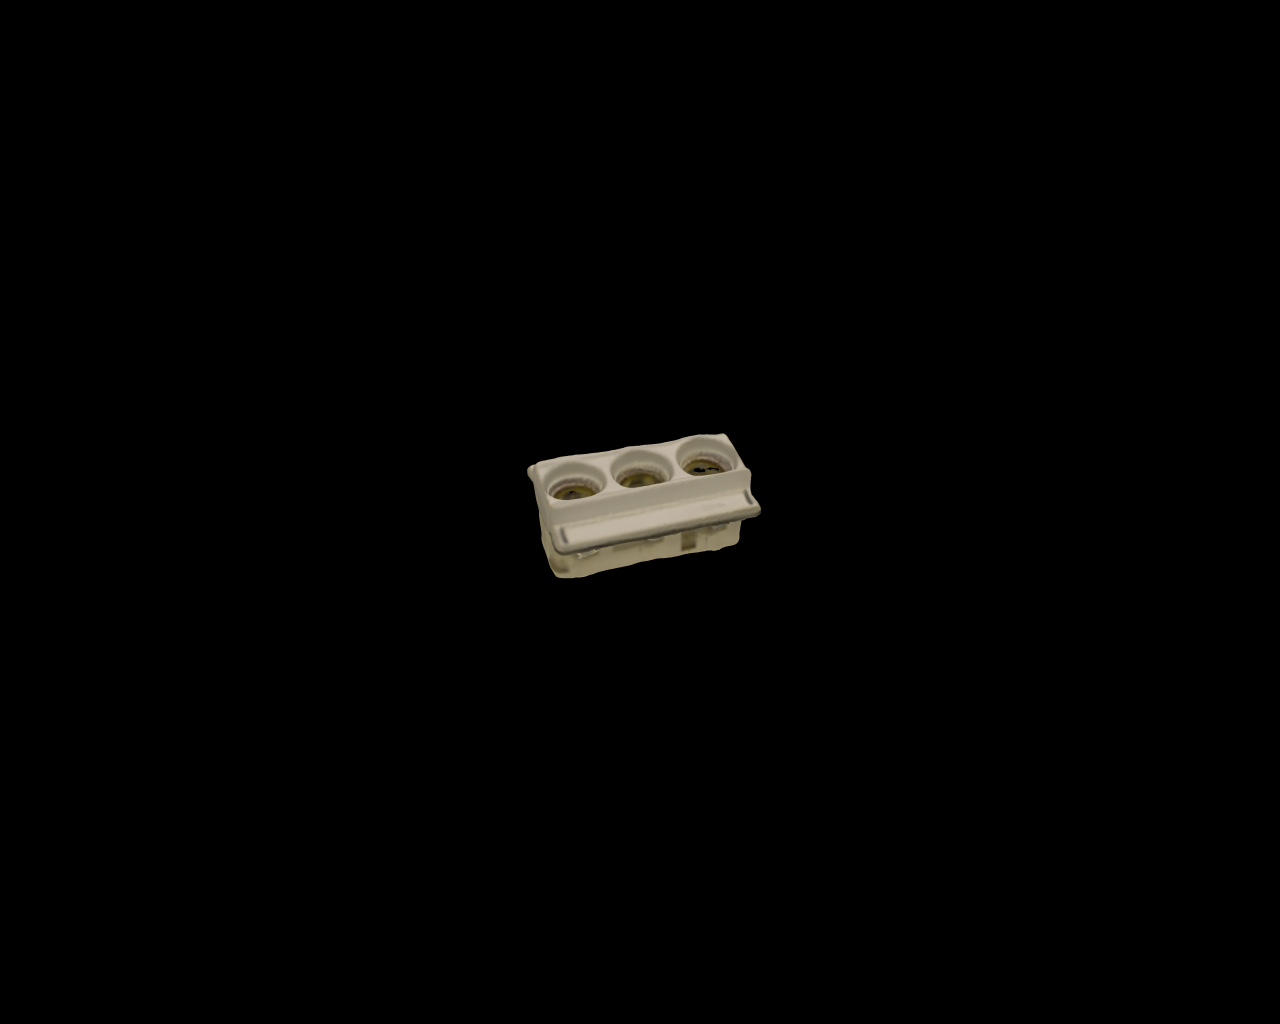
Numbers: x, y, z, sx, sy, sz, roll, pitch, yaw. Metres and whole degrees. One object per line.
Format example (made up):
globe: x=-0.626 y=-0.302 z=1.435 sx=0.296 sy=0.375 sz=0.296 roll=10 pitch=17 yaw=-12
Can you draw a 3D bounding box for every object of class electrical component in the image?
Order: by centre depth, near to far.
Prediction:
electrical component: x=0.001 y=-0.003 z=0.650 sx=0.121 sy=0.063 sz=0.079 roll=-11 pitch=39 yaw=-13
